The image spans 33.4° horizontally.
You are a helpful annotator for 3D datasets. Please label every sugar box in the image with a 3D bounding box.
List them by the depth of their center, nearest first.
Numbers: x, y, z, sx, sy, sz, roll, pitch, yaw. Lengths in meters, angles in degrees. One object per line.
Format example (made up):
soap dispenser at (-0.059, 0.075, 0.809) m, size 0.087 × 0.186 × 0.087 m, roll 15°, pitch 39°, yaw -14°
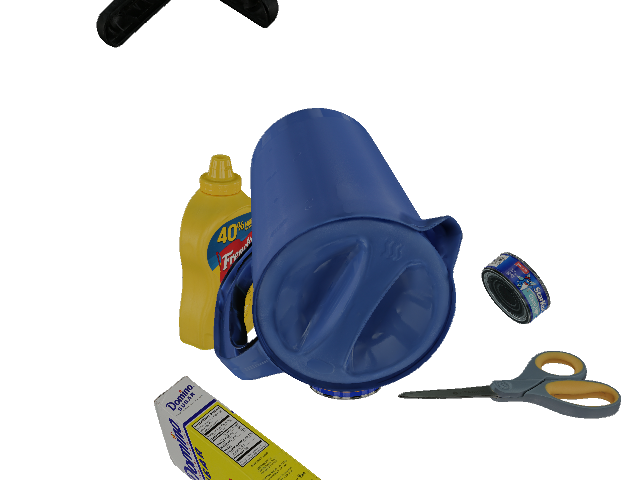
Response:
sugar box at (-0.066, 0.198, 0.908) m, size 0.176 × 0.093 × 0.048 m, roll 27°, pitch 51°, yaw 34°

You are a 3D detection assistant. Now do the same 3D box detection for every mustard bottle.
mustard bottle at (-0.101, 0.007, 1.070) m, size 0.058 × 0.192 × 0.096 m, roll 17°, pitch 27°, yaw 33°

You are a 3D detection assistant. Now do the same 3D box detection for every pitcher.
pitcher at (0.000, -0.003, 0.789) m, size 0.149 × 0.145 × 0.243 m, roll 5°, pitch 26°, yaw -10°

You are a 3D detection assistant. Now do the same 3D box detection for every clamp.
clamp at (-0.084, -0.192, 0.757) m, size 0.120 × 0.039 × 0.171 m, roll 3°, pitch 45°, yaw 3°

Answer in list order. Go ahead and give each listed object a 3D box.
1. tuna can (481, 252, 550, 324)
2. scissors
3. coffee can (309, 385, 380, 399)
tuna can at (0.233, 0.058, 1.282) m, size 0.033 × 0.086 × 0.086 m, roll -37°, pitch 11°, yaw -15°
scissors at (0.164, 0.122, 0.945) m, size 0.201 × 0.016 × 0.096 m, roll 7°, pitch 27°, yaw -5°
coffee can at (0.035, 0.132, 1.461) m, size 0.103 × 0.140 × 0.103 m, roll 0°, pitch 18°, yaw 0°
